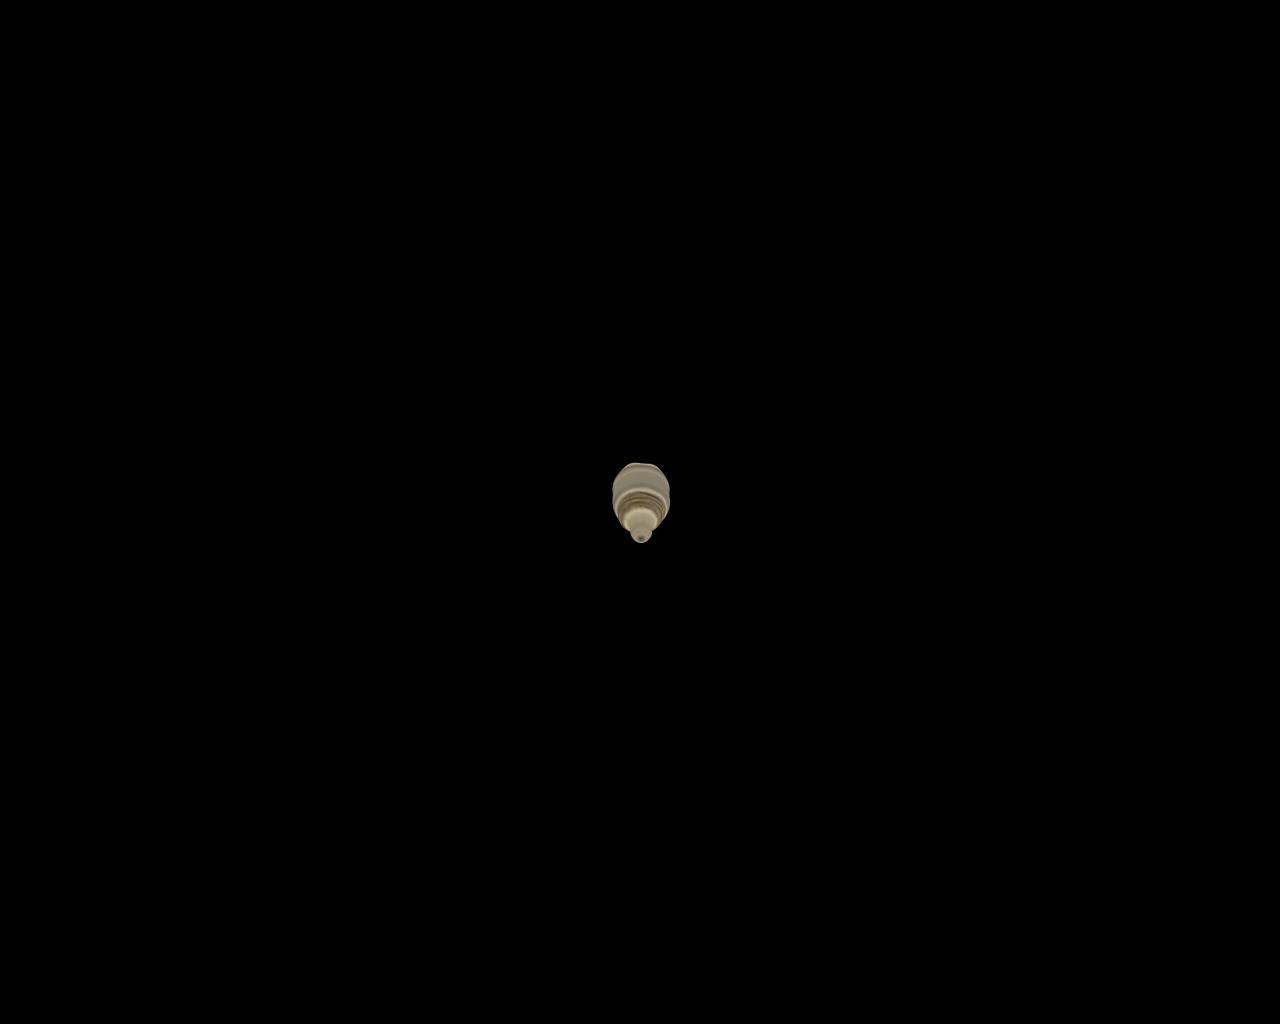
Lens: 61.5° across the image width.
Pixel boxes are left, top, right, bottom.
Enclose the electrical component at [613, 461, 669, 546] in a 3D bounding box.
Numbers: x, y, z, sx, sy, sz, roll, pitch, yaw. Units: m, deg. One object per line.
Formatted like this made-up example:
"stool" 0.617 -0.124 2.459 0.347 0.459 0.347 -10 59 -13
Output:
"electrical component" 0.001 -0.003 0.650 0.035 0.035 0.061 0 37 0
